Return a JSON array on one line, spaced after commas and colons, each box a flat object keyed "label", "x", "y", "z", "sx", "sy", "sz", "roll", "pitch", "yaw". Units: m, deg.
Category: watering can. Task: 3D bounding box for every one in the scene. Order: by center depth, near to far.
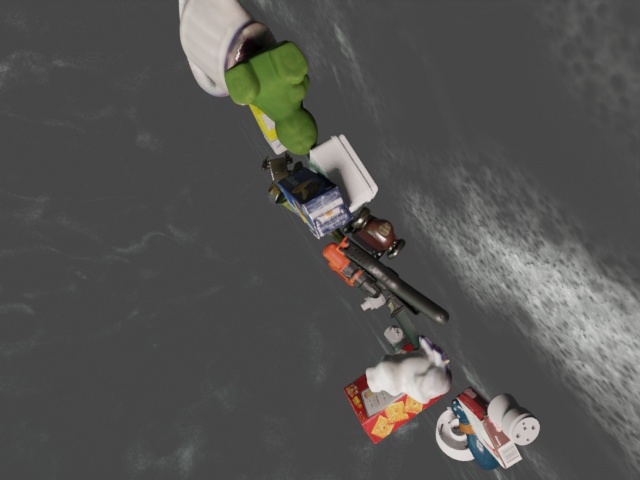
[{"label": "watering can", "x": -0.170, "y": -0.379, "z": 0.875, "sx": 0.227, "sy": 0.105, "sz": 0.339, "roll": 42, "pitch": 145, "yaw": 22}]

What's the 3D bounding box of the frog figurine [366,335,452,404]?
[{"label": "frog figurine", "x": 0.181, "y": 0.279, "z": 1.047, "sx": 0.120, "sy": 0.160, "sz": 0.140, "roll": 61, "pitch": 174, "yaw": -32}]

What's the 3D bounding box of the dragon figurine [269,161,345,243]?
[{"label": "dragon figurine", "x": 0.004, "y": -0.067, "z": 1.327, "sx": 0.239, "sy": 0.122, "sz": 0.418, "roll": 42, "pitch": -173, "yaw": -33}]
